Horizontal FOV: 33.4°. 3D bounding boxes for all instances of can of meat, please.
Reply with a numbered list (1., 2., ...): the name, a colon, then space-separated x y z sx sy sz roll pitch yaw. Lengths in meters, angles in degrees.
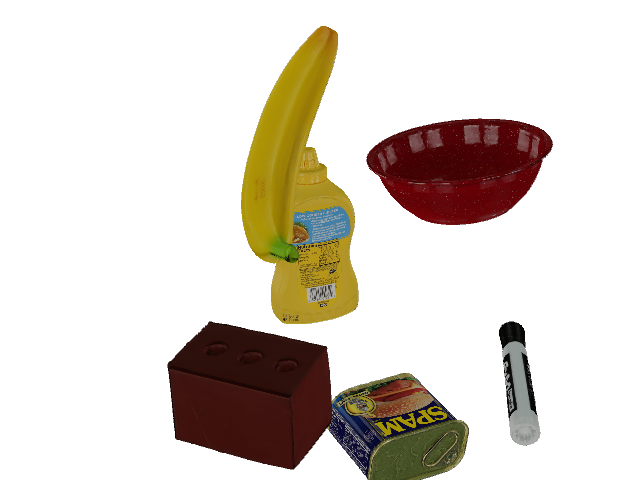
1. can of meat: 0.067 0.169 0.959 0.101 0.057 0.084 -11 32 -27

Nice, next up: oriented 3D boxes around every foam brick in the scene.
1. foam brick: -0.039 0.086 0.601 0.078 0.051 0.052 10 27 21

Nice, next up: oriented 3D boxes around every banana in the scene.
1. banana: -0.022 -0.059 0.743 0.070 0.197 0.037 -19 -39 39

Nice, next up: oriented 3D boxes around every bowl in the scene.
1. bowl: 0.124 -0.057 0.939 0.162 0.055 0.162 -8 23 3

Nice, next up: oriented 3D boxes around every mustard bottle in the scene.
1. mustard bottle: -0.010 -0.008 1.159 0.096 0.192 0.058 -9 23 -15

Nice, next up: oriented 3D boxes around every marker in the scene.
1. marker: 0.135 0.093 0.730 0.020 0.020 0.121 0 30 5
